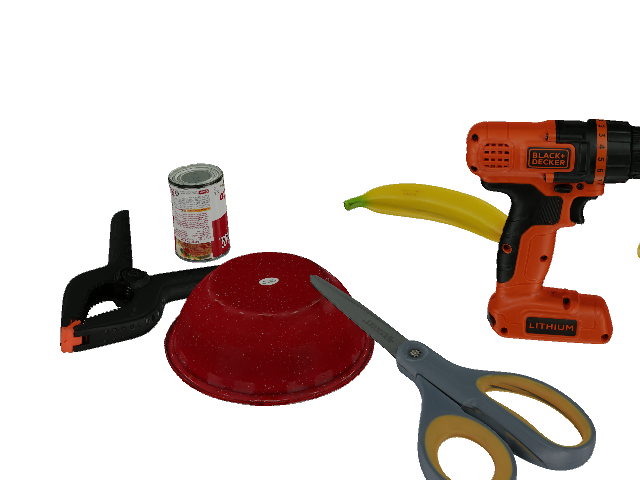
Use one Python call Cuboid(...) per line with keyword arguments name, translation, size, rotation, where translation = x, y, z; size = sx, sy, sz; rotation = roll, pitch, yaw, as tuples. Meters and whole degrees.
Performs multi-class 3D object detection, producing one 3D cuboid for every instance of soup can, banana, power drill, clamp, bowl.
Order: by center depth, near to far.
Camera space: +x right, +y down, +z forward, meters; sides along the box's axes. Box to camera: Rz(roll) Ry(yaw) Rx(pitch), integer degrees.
Cuboid(name="bowl", translation=(-0.039, 0.054, 0.808), size=(0.162, 0.055, 0.162), rotation=(0, 29, 0))
Cuboid(name="power drill", translation=(0.212, -0.009, 0.888), size=(0.184, 0.188, 0.057), rotation=(3, 19, 11))
Cuboid(name="clamp", translation=(-0.187, 0.040, 1.026), size=(0.165, 0.036, 0.209), rotation=(26, 36, 23))
Cuboid(name="banana", translation=(0.127, -0.030, 1.149), size=(0.198, 0.037, 0.069), rotation=(11, 40, 26))
Cuboid(name="soup can", translation=(-0.147, -0.034, 1.287), size=(0.068, 0.102, 0.068), rotation=(-2, 27, 1))

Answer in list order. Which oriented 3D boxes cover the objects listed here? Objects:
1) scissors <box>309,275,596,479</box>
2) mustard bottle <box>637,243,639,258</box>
Cuboid(name="scissors", translation=(0.045, 0.078, 0.567), size=(0.202, 0.016, 0.096), rotation=(22, 45, 32))
Cuboid(name="mustard bottle", translation=(0.264, 0.043, 0.641), size=(0.096, 0.058, 0.192), rotation=(-20, 32, -21))
